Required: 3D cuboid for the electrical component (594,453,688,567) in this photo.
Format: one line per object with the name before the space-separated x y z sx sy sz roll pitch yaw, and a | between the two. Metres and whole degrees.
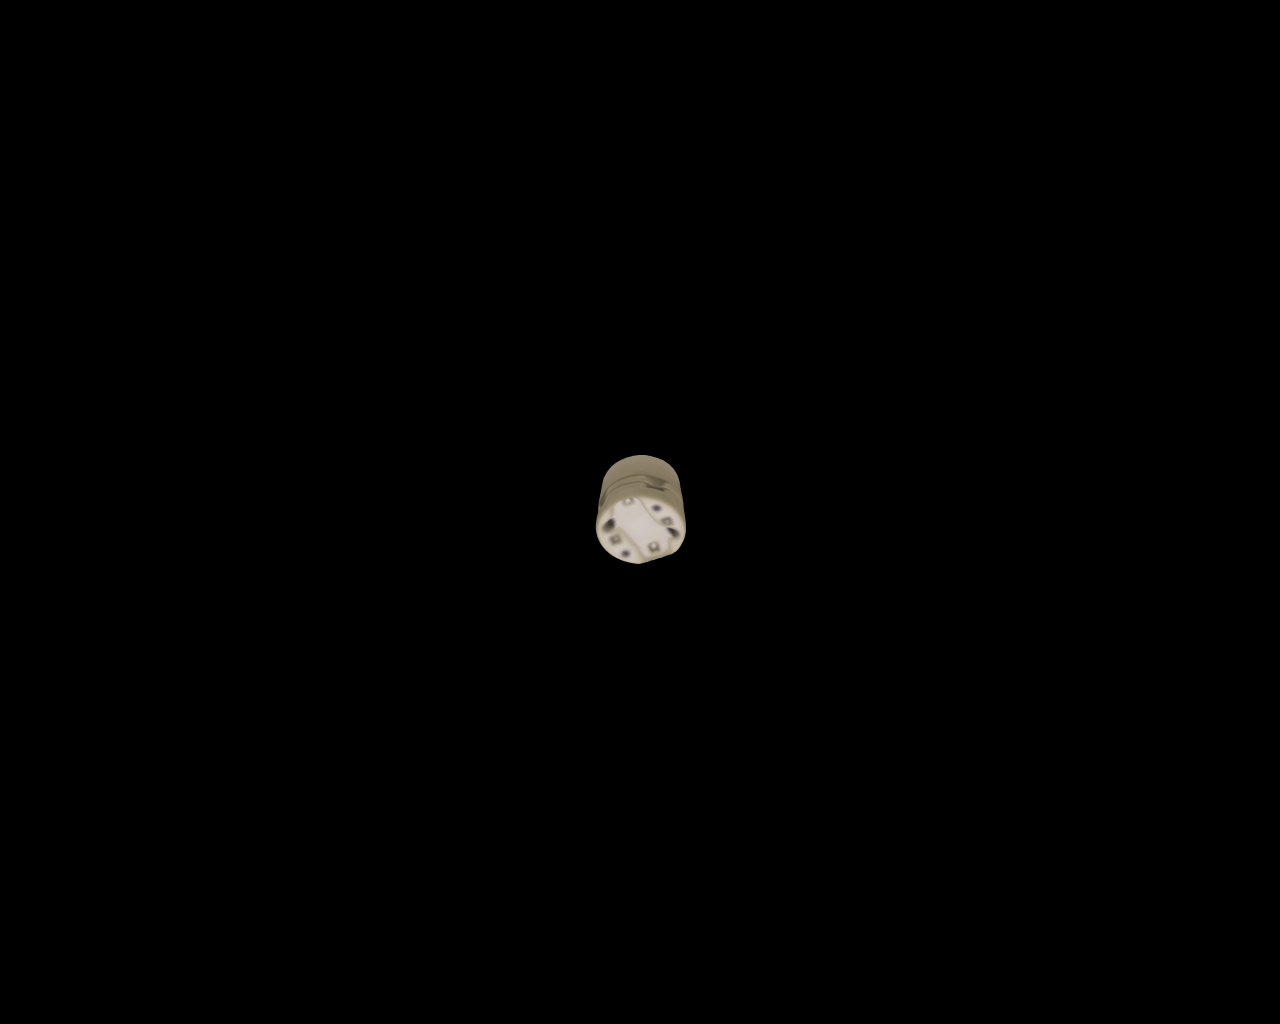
electrical component | 0.001 -0.003 0.650 0.055 0.055 0.047 0 38 0
